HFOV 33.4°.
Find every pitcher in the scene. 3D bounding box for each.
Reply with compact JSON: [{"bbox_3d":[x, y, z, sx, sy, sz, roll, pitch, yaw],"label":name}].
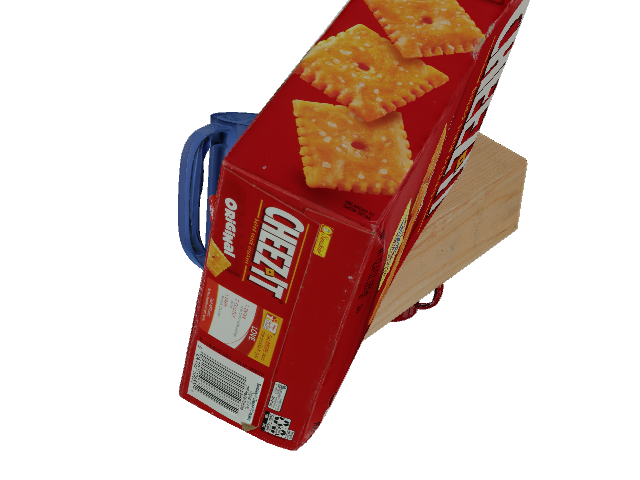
[{"bbox_3d":[-0.068,-0.011,1.109,0.149,0.243,0.145,8,12,2],"label":"pitcher"}]

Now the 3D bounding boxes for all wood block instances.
[{"bbox_3d":[0.079,-0.013,0.948,0.205,0.090,0.091,-33,51,-30],"label":"wood block"}]

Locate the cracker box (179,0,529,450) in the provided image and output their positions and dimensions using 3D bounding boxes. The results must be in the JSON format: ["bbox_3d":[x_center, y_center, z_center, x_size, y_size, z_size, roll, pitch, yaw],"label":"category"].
[{"bbox_3d":[0.021,-0.030,0.499,0.072,0.164,0.213,27,49,9],"label":"cracker box"}]

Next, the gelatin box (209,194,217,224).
[{"bbox_3d":[-0.030,-0.011,0.747,0.089,0.030,0.073,-6,27,-10],"label":"gelatin box"}]

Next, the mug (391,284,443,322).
[{"bbox_3d":[0.090,0.047,1.264,0.117,0.081,0.093,14,25,23],"label":"mug"}]
